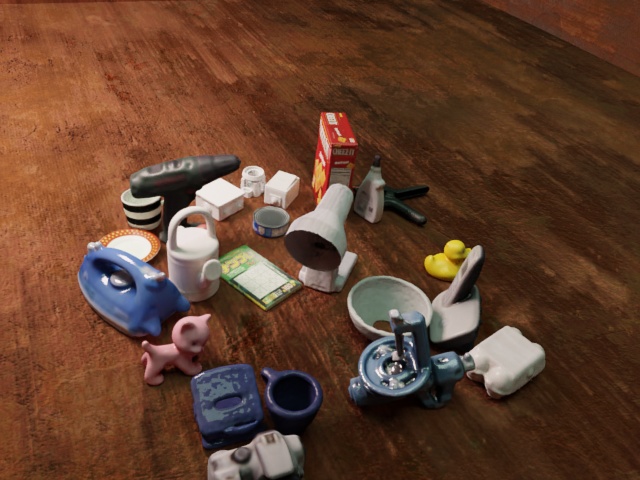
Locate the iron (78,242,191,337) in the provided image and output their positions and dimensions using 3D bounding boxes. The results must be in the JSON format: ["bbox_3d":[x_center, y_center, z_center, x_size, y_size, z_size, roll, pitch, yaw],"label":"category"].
[{"bbox_3d":[-0.372,0.070,1.074,0.257,0.141,0.119,24,41,20],"label":"iron"}]

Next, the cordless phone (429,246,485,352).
[{"bbox_3d":[0.274,0.111,1.102,0.094,0.185,0.147,10,38,3],"label":"cordless phone"}]

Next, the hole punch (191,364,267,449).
[{"bbox_3d":[-0.144,0.262,0.909,0.109,0.091,0.101,-9,41,-21],"label":"hole punch"}]

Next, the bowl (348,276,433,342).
[{"bbox_3d":[0.131,0.150,1.117,0.167,0.075,0.167,5,38,-4],"label":"bowl"}]

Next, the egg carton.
[{"bbox_3d":[0.344,0.226,1.062,0.151,0.069,0.107,-23,47,-34],"label":"egg carton"}]

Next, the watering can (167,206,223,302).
[{"bbox_3d":[-0.242,0.023,1.116,0.172,0.194,0.101,27,41,23],"label":"watering can"}]

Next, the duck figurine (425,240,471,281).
[{"bbox_3d":[0.290,0.039,1.280,0.104,0.086,0.077,3,38,-7],"label":"duck figurine"}]

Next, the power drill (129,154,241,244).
[{"bbox_3d":[-0.287,-0.089,1.239,0.230,0.208,0.075,-6,40,-17],"label":"power drill"}]

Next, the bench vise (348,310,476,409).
[{"bbox_3d":[0.158,0.187,0.956,0.208,0.220,0.121,-13,42,-25],"label":"bench vise"}]

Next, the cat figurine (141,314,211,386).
[{"bbox_3d":[-0.242,0.177,0.980,0.128,0.118,0.067,-12,42,-24],"label":"cat figurine"}]

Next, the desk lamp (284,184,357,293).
[{"bbox_3d":[0.011,0.004,1.169,0.117,0.213,0.203,17,39,12],"label":"desk lamp"}]

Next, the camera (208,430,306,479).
[{"bbox_3d":[-0.075,0.350,0.802,0.143,0.101,0.136,-10,41,-21],"label":"camera"}]

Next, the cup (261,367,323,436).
[{"bbox_3d":[-0.055,0.265,0.919,0.117,0.095,0.092,33,44,29],"label":"cup"}]

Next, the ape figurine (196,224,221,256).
[{"bbox_3d":[-0.249,0.005,1.220,0.076,0.092,0.077,-4,39,-14],"label":"ape figurine"}]

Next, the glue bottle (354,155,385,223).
[{"bbox_3d":[0.128,-0.129,1.395,0.037,0.173,0.078,-27,49,-36],"label":"glue bottle"}]
